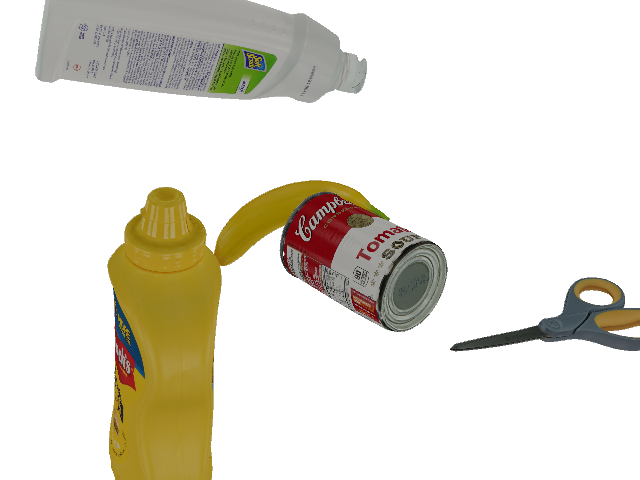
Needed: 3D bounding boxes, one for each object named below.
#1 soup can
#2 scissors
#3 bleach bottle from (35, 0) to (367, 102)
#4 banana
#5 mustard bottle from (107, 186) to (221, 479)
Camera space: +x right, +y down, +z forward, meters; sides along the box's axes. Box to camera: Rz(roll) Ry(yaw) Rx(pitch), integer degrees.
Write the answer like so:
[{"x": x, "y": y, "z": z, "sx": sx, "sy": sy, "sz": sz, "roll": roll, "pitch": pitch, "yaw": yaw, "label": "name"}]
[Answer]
[{"x": 0.029, "y": 0.014, "z": 0.748, "sx": 0.068, "sy": 0.068, "sz": 0.102, "roll": 0, "pitch": 21, "yaw": -46, "label": "soup can"}, {"x": 0.187, "y": 0.061, "z": 0.870, "sx": 0.201, "sy": 0.016, "sz": 0.096, "roll": 2, "pitch": 33, "yaw": -15, "label": "scissors"}, {"x": -0.089, "y": -0.149, "z": 0.835, "sx": 0.250, "sy": 0.068, "sz": 0.103, "roll": 10, "pitch": -31, "yaw": -15, "label": "bleach bottle"}, {"x": -0.034, "y": -0.021, "z": 1.060, "sx": 0.198, "sy": 0.069, "sz": 0.037, "roll": -13, "pitch": 20, "yaw": 26, "label": "banana"}, {"x": -0.085, "y": 0.056, "z": 0.580, "sx": 0.058, "sy": 0.192, "sz": 0.096, "roll": -4, "pitch": 36, "yaw": -17, "label": "mustard bottle"}]
